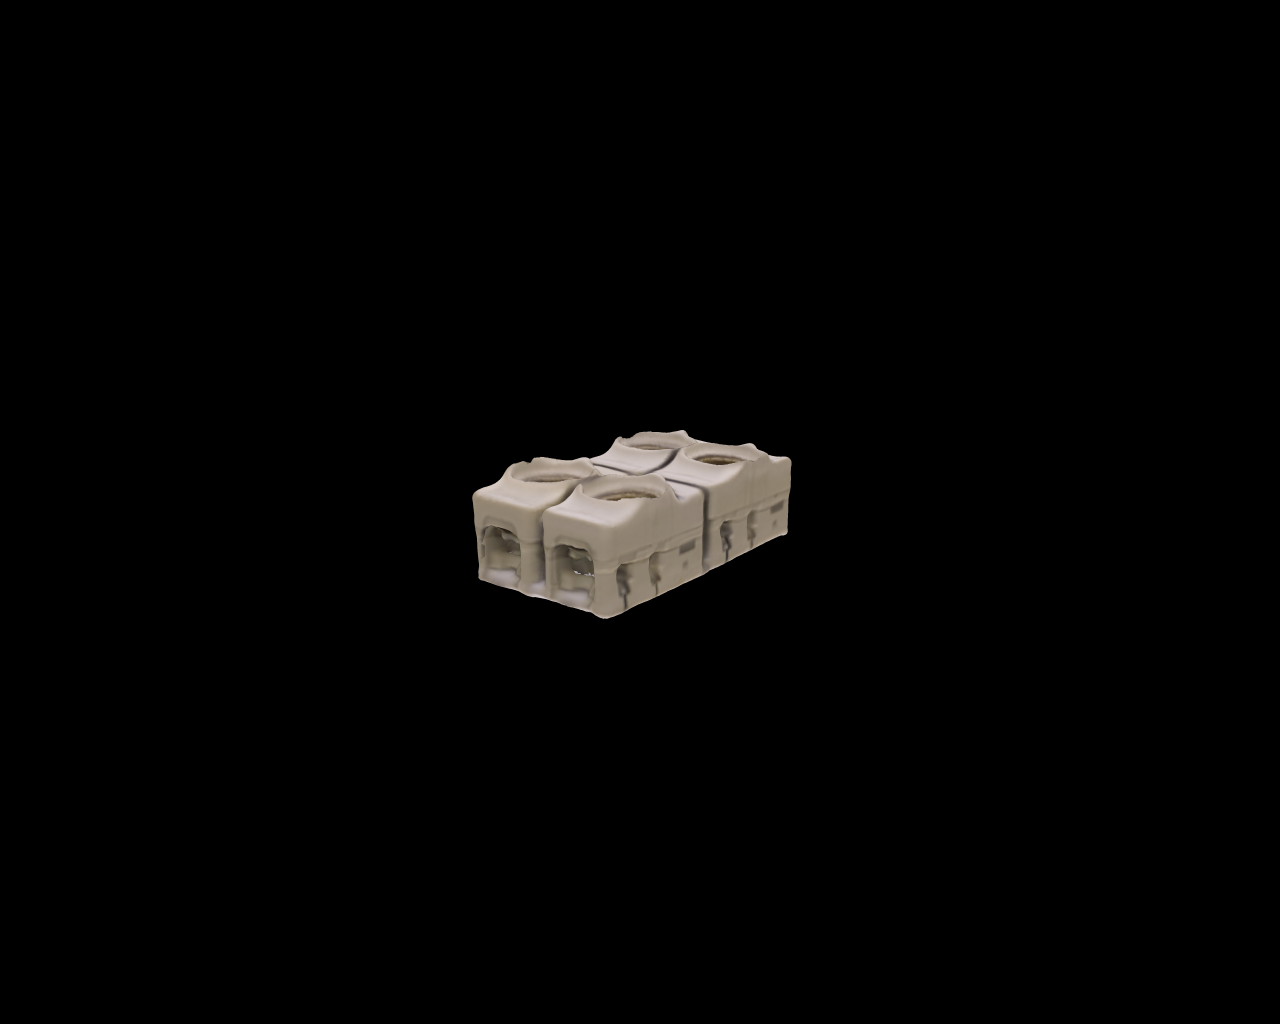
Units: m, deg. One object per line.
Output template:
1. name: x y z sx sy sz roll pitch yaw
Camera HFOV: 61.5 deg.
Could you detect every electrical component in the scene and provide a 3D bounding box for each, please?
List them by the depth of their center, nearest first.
1. electrical component: 0.001 -0.003 0.650 0.105 0.060 0.186 14 22 38
